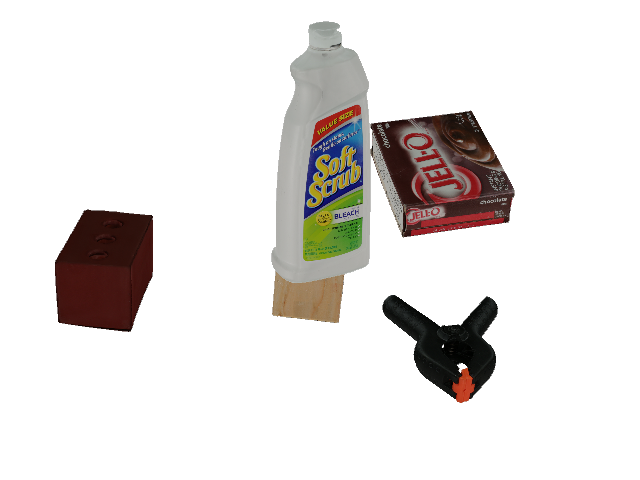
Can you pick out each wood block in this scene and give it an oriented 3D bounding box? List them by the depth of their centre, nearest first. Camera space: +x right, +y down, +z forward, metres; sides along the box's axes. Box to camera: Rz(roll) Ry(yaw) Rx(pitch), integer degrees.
[{"bbox_3d":[-0.008,-0.010,1.367,0.090,0.206,0.090,6,25,1],"label":"wood block"}]

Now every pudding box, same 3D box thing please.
[{"bbox_3d":[0.095,-0.056,0.867,0.090,0.039,0.113,-8,41,-9],"label":"pudding box"}]

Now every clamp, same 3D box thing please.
[{"bbox_3d":[0.139,0.100,1.063,0.120,0.039,0.171,-8,30,-9],"label":"clamp"}]

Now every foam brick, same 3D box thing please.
[{"bbox_3d":[-0.151,0.020,0.751,0.053,0.051,0.078,6,29,1],"label":"foam brick"}]

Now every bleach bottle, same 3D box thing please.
[{"bbox_3d":[-0.001,-0.087,1.045,0.102,0.251,0.068,-12,29,-19],"label":"bleach bottle"}]
